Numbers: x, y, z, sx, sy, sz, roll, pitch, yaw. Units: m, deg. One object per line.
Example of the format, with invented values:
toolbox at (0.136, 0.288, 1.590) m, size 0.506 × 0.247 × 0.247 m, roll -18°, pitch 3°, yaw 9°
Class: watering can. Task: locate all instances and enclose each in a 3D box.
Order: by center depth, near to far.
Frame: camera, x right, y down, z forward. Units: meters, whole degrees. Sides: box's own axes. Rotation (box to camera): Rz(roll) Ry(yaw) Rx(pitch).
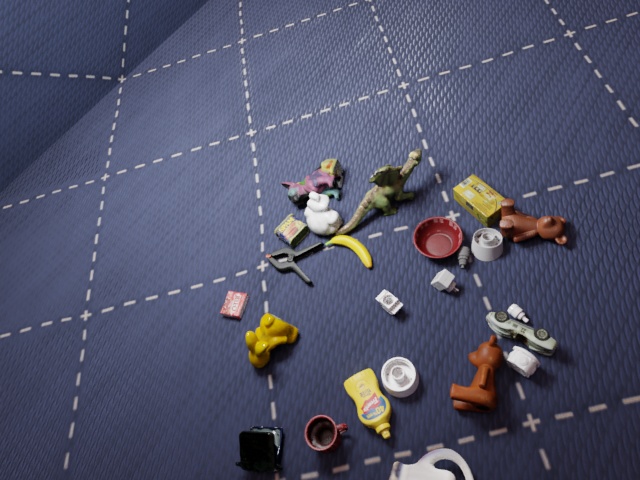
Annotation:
watering can at (0.264, 0.690, 1.259) m, size 0.224 × 0.102 × 0.355 m, roll 2°, pitch 58°, yaw 20°

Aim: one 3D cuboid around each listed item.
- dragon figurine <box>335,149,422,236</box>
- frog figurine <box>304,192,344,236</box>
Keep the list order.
dragon figurine at (0.207, -0.178, 1.796) m, size 0.413 × 0.238 × 0.124 m, roll -37°, pitch 59°, yaw -11°
frog figurine at (0.006, -0.093, 1.844) m, size 0.138 × 0.156 × 0.124 m, roll 26°, pitch 70°, yaw 30°
